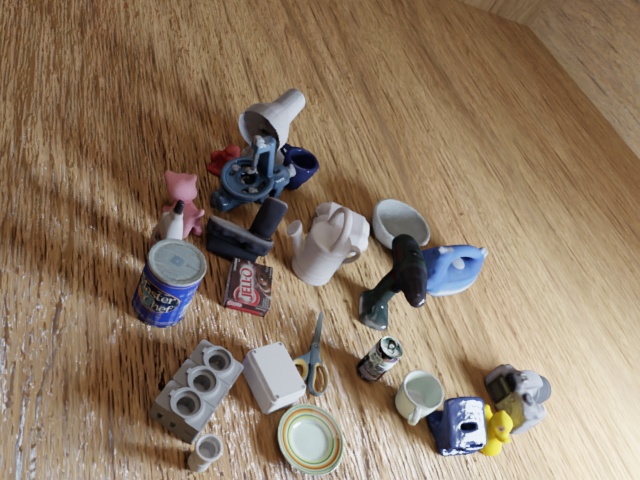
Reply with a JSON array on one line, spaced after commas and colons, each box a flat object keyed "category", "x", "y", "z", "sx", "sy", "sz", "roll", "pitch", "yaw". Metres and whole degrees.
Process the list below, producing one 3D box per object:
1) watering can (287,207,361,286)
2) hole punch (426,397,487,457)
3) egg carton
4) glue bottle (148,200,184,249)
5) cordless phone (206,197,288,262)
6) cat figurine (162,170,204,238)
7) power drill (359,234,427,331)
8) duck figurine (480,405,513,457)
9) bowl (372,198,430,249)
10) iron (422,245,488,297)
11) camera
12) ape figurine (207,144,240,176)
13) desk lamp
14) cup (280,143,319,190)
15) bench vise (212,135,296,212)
[{"category": "watering can", "x": 0.012, "y": 0.006, "z": 1.259, "sx": 0.173, "sy": 0.194, "sz": 0.100, "roll": -2, "pitch": 52, "yaw": -34}, {"category": "hole punch", "x": 0.288, "y": 0.378, "z": 1.160, "sx": 0.109, "sy": 0.091, "sz": 0.101, "roll": 6, "pitch": 48, "yaw": -28}, {"category": "egg carton", "x": 0.051, "y": -0.029, "z": 1.413, "sx": 0.150, "sy": 0.069, "sz": 0.107, "roll": 24, "pitch": 42, "yaw": -11}, {"category": "glue bottle", "x": -0.289, "y": -0.018, "z": 1.103, "sx": 0.037, "sy": 0.173, "sz": 0.078, "roll": -10, "pitch": 56, "yaw": -38}, {"category": "cordless phone", "x": -0.153, "y": -0.042, "z": 1.205, "sx": 0.148, "sy": 0.185, "sz": 0.094, "roll": 21, "pitch": 42, "yaw": -14}, {"category": "cat figurine", "x": -0.284, "y": -0.086, "z": 1.214, "sx": 0.067, "sy": 0.117, "sz": 0.127, "roll": -17, "pitch": 61, "yaw": -42}, {"category": "power drill", "x": 0.165, "y": 0.105, "z": 1.253, "sx": 0.076, "sy": 0.208, "sz": 0.229, "roll": 21, "pitch": 42, "yaw": -14}, {"category": "duck figurine", "x": 0.365, "y": 0.389, "z": 1.203, "sx": 0.078, "sy": 0.086, "sz": 0.104, "roll": 12, "pitch": 46, "yaw": -24}, {"category": "bowl", "x": 0.199, "y": -0.026, "z": 1.502, "sx": 0.168, "sy": 0.074, "sz": 0.167, "roll": 18, "pitch": 43, "yaw": -18}, {"category": "iron", "x": 0.352, "y": 0.057, "z": 1.470, "sx": 0.259, "sy": 0.141, "sz": 0.118, "roll": -3, "pitch": 53, "yaw": -35}, {"category": "camera", "x": 0.471, "y": 0.350, "z": 1.297, "sx": 0.137, "sy": 0.100, "sz": 0.143, "roll": 5, "pitch": 48, "yaw": -29}, {"category": "ape figurine", "x": -0.221, "y": -0.193, "z": 1.377, "sx": 0.076, "sy": 0.092, "sz": 0.077, "roll": -6, "pitch": 55, "yaw": -37}, {"category": "desk lamp", "x": -0.122, "y": -0.269, "z": 1.421, "sx": 0.118, "sy": 0.213, "sz": 0.203, "roll": 36, "pitch": 41, "yaw": 3}, {"category": "cup", "x": -0.071, "y": -0.184, "z": 1.463, "sx": 0.117, "sy": 0.095, "sz": 0.092, "roll": 44, "pitch": 42, "yaw": 11}, {"category": "bench vise", "x": -0.138, "y": -0.168, "z": 1.309, "sx": 0.121, "sy": 0.219, "sz": 0.208, "roll": 40, "pitch": 41, "yaw": 7}]
